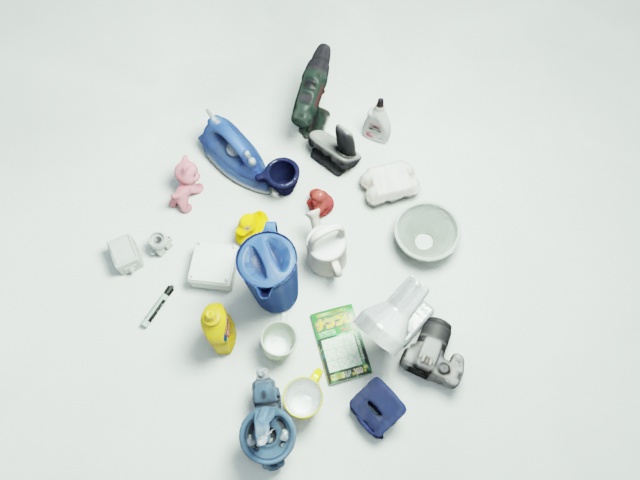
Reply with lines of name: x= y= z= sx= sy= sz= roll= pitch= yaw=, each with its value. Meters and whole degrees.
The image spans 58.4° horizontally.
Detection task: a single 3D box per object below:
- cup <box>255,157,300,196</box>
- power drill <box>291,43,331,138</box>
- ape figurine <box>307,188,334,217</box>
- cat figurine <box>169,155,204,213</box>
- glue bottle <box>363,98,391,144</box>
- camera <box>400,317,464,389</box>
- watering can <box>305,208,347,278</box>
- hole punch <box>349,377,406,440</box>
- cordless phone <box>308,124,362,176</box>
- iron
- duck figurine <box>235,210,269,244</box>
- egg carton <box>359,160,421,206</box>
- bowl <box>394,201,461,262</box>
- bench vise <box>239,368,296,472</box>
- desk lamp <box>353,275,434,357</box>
cup: x=-0.110 y=-0.156 z=1.515 sx=0.118 sy=0.095 sz=0.091 roll=-10 pitch=67 yaw=-3
power drill: x=-0.017 y=-0.382 z=1.549 sx=0.075 sy=0.208 sz=0.230 roll=14 pitch=68 yaw=8
ape figurine: x=-0.002 y=-0.103 z=1.492 sx=0.076 sy=0.092 sz=0.078 roll=8 pitch=67 yaw=5
cat figurine: x=-0.357 y=-0.153 z=1.507 sx=0.067 sy=0.118 sz=0.128 roll=19 pitch=68 yaw=10
glue bottle: x=0.156 y=-0.327 z=1.541 sx=0.078 sy=0.173 sz=0.037 roll=19 pitch=68 yaw=10
camera: x=0.273 y=0.254 z=1.326 sx=0.143 sy=0.101 sz=0.137 roll=22 pitch=69 yaw=10
watering can: x=0.011 y=0.006 z=1.388 sx=0.101 sy=0.194 sz=0.172 roll=-42 pitch=72 yaw=-15
hole punch: x=0.128 y=0.377 z=1.281 sx=0.101 sy=0.091 sz=0.108 roll=-39 pitch=71 yaw=-14
cordless phone: x=0.038 y=-0.267 z=1.511 sx=0.147 sy=0.185 sz=0.094 roll=34 pitch=71 yaw=15
iron: x=-0.220 y=-0.239 z=1.528 sx=0.119 sy=0.141 sz=0.258 roll=-40 pitch=71 yaw=-15
duck figurine: x=-0.179 y=-0.041 z=1.471 sx=0.077 sy=0.086 sz=0.105 roll=36 pitch=72 yaw=15
egg carton: x=0.185 y=-0.151 z=1.521 sx=0.150 sy=0.069 sz=0.107 roll=-16 pitch=67 yaw=-5
bowl: x=0.268 y=-0.011 z=1.455 sx=0.167 sy=0.075 sz=0.167 roll=0 pitch=67 yaw=1
bench vise: x=-0.128 y=0.379 z=1.215 sx=0.121 sy=0.220 sz=0.207 roll=-24 pitch=68 yaw=-9
desk lamp: x=0.174 y=0.172 z=1.302 sx=0.117 sy=0.213 sz=0.203 roll=38 pitch=73 yaw=16
